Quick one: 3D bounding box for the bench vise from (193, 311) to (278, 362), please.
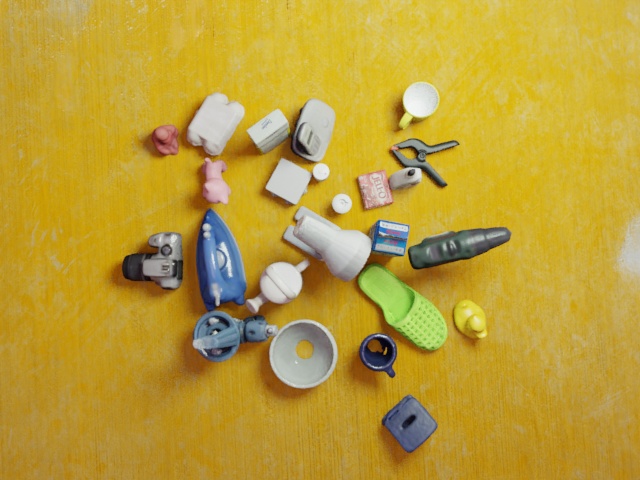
[{"bbox_3d":[-0.212,0.214,1.344,0.207,0.219,0.121,-24,88,-1],"label":"bench vise"}]

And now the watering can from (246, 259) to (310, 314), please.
[{"bbox_3d":[-0.096,0.108,1.362,0.101,0.194,0.173,29,88,1],"label":"watering can"}]

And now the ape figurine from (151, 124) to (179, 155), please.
[{"bbox_3d":[-0.387,-0.256,1.424,0.076,0.092,0.078,36,88,1],"label":"ape figurine"}]

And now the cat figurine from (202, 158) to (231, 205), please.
[{"bbox_3d":[-0.261,-0.141,1.408,0.067,0.117,0.128,-14,88,-1],"label":"cat figurine"}]

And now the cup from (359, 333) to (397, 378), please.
[{"bbox_3d":[0.147,0.281,1.408,0.091,0.095,0.118,-33,88,-1],"label":"cup"}]

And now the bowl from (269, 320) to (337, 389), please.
[{"bbox_3d":[-0.040,0.278,1.416,0.167,0.074,0.167,0,88,0],"label":"bowl"}]

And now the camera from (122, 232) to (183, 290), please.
[{"bbox_3d":[-0.413,0.051,1.408,0.137,0.101,0.143,0,88,0],"label":"camera"}]

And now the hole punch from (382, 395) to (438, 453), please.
[{"bbox_3d":[0.218,0.450,1.404,0.109,0.091,0.101,-43,89,-2],"label":"hole punch"}]

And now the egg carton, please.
[{"bbox_3d":[-0.263,-0.292,1.438,0.107,0.069,0.150,30,88,1],"label":"egg carton"}]

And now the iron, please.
[{"bbox_3d":[-0.257,0.043,1.389,0.118,0.141,0.258,-12,88,-1],"label":"iron"}]

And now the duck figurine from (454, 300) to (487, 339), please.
[{"bbox_3d":[0.378,0.199,1.417,0.077,0.086,0.104,-29,88,-1],"label":"duck figurine"}]

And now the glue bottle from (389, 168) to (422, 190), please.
[{"bbox_3d":[0.213,-0.153,1.385,0.078,0.173,0.037,-10,88,0],"label":"glue bottle"}]

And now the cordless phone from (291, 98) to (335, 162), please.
[{"bbox_3d":[-0.019,-0.275,1.381,0.094,0.185,0.148,15,88,1],"label":"cordless phone"}]

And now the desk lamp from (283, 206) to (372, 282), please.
[{"bbox_3d":[0.012,0.005,1.357,0.203,0.213,0.118,30,88,1],"label":"desk lamp"}]

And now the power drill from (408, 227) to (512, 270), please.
[{"bbox_3d":[0.316,0.015,1.362,0.229,0.208,0.076,-16,88,-1],"label":"power drill"}]
